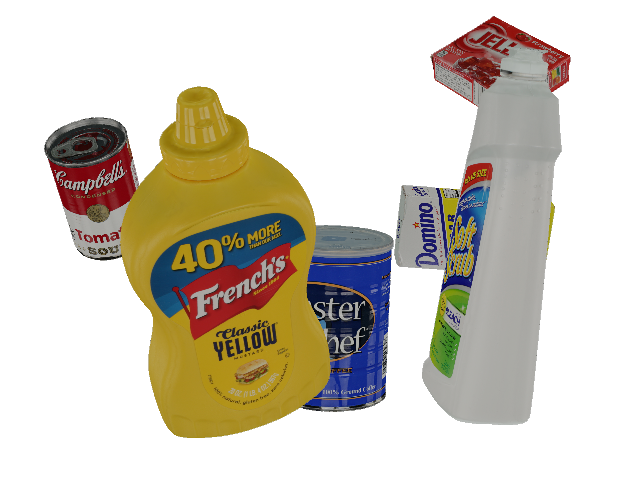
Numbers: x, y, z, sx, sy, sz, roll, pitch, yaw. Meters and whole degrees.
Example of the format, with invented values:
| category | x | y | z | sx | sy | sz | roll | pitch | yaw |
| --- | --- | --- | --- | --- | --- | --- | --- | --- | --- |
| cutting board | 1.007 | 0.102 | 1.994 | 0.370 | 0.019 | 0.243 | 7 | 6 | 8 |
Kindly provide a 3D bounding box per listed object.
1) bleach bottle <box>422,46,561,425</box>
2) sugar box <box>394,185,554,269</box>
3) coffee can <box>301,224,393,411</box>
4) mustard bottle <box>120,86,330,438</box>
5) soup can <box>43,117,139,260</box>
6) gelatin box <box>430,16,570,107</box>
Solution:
| category | x | y | z | sx | sy | sz | roll | pitch | yaw |
| --- | --- | --- | --- | --- | --- | --- | --- | --- | --- |
| bleach bottle | 0.122 | -0.006 | 0.736 | 0.068 | 0.251 | 0.102 | 4 | 13 | -9 |
| sugar box | 0.179 | -0.011 | 1.256 | 0.176 | 0.093 | 0.048 | 2 | 22 | -3 |
| coffee can | 0.009 | 0.065 | 0.928 | 0.103 | 0.140 | 0.103 | 2 | 12 | -1 |
| mustard bottle | -0.048 | 0.011 | 0.534 | 0.096 | 0.192 | 0.058 | -16 | 38 | -14 |
| soup can | -0.186 | -0.042 | 0.897 | 0.068 | 0.102 | 0.068 | -4 | 39 | 3 |
| gelatin box | 0.146 | -0.142 | 0.873 | 0.073 | 0.030 | 0.089 | -33 | 49 | -20 |
